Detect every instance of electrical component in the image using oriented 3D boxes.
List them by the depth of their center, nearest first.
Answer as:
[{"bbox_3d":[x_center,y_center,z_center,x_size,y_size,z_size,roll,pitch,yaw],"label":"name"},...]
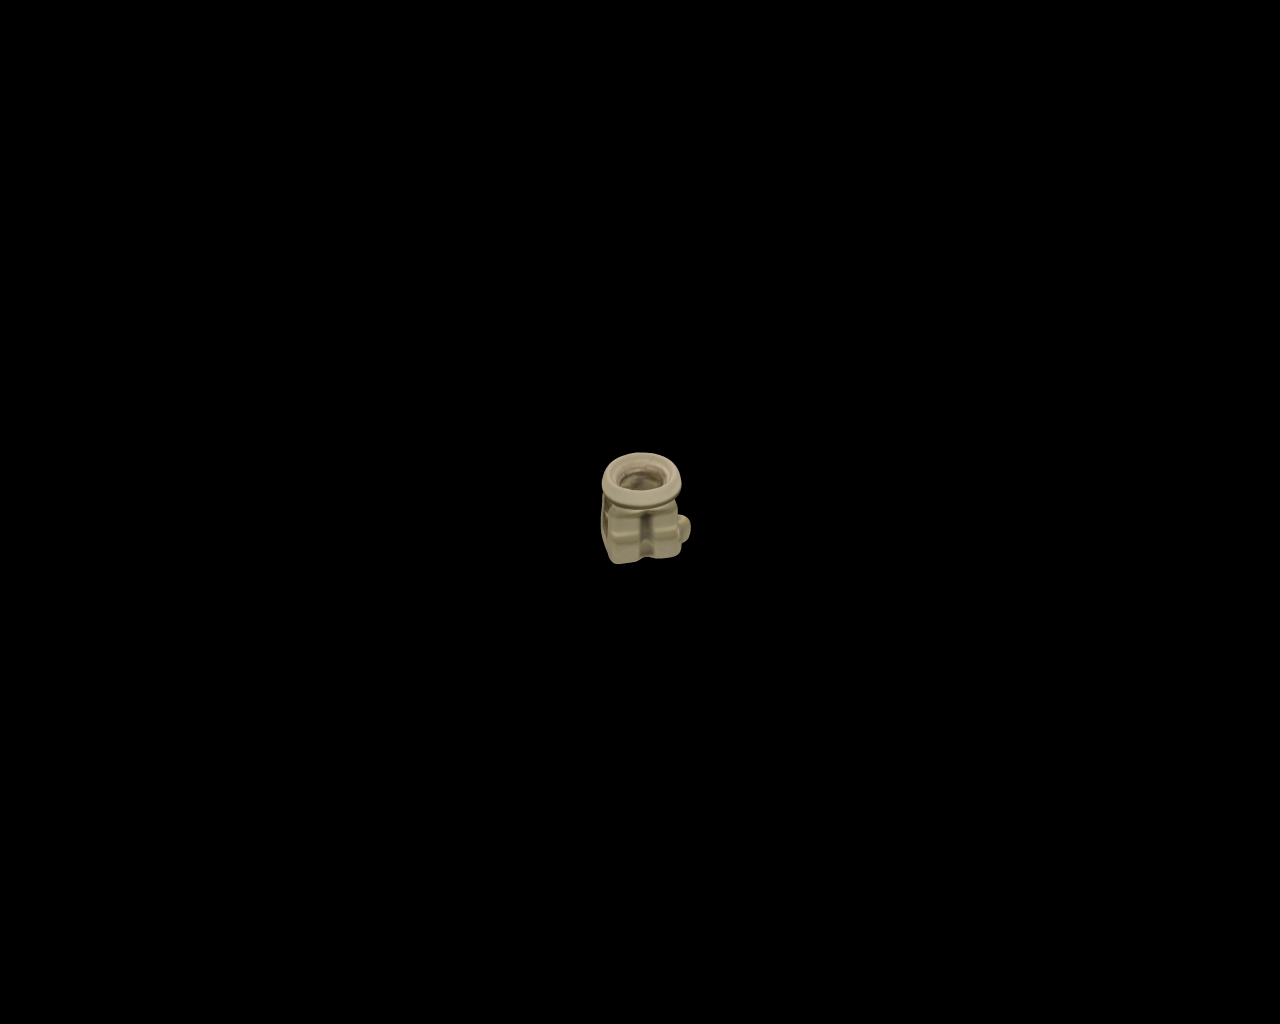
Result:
[{"bbox_3d":[0.001,-0.003,0.650,0.066,0.055,0.048,-8,36,-11],"label":"electrical component"}]
